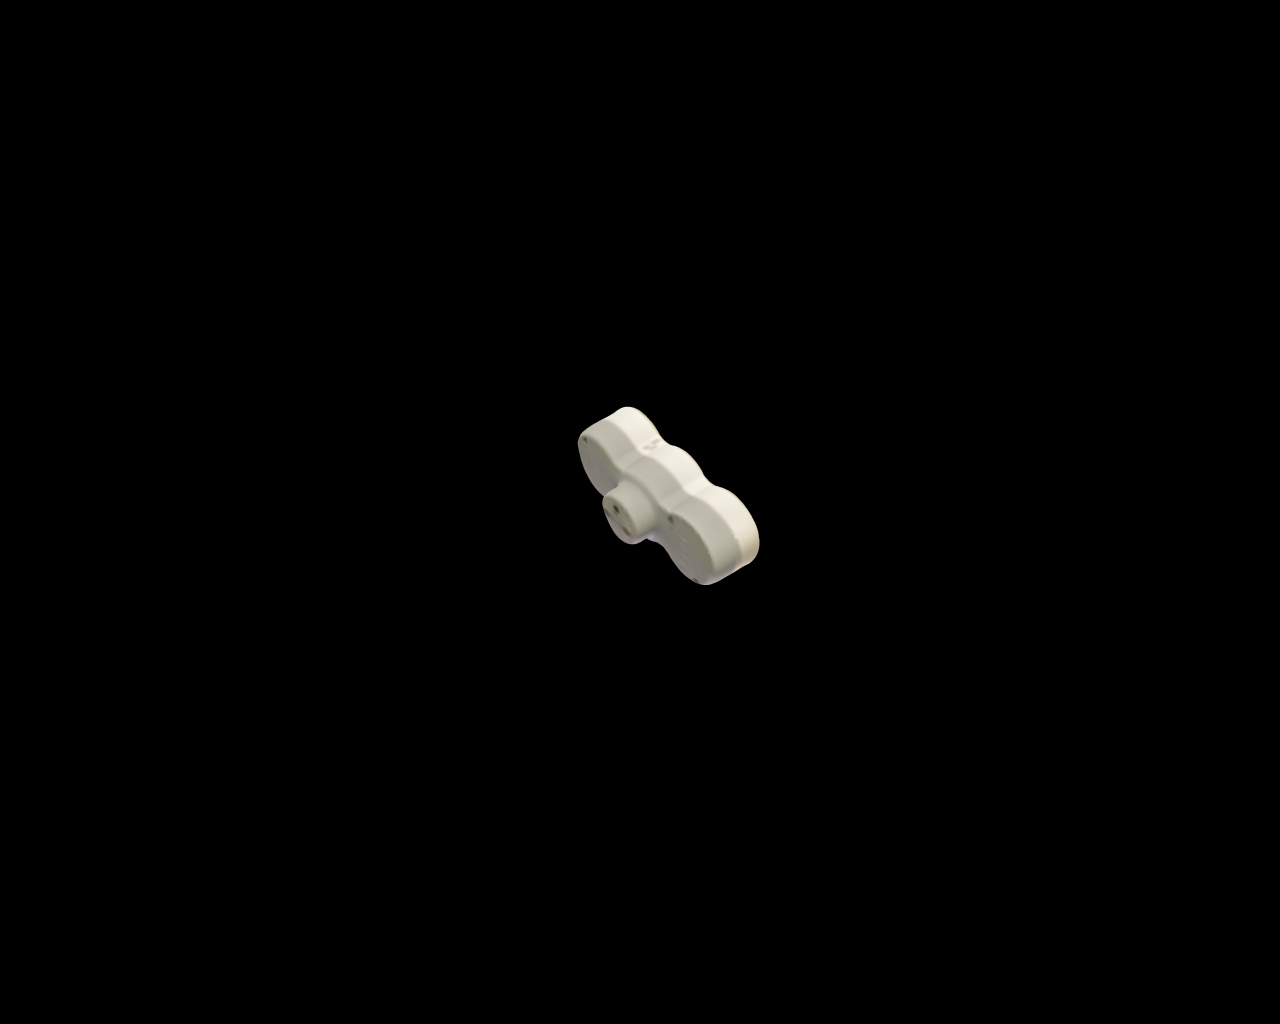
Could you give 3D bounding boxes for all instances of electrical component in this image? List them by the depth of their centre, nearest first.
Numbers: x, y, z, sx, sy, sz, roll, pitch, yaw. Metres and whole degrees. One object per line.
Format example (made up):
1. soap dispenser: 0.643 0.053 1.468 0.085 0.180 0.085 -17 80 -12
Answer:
1. electrical component: 0.001 -0.003 0.650 0.074 0.052 0.138 -30 54 -24
